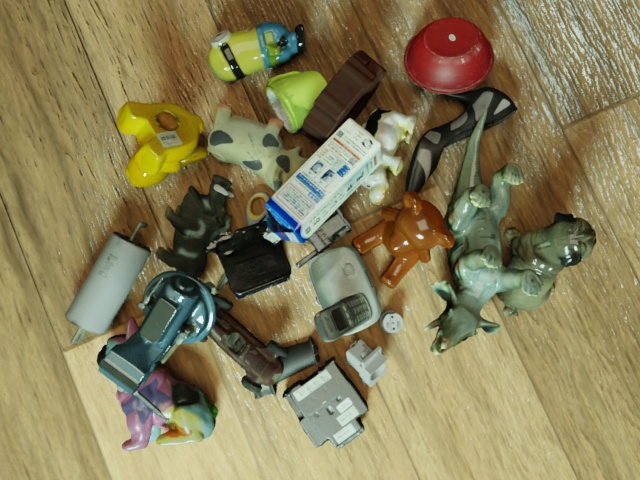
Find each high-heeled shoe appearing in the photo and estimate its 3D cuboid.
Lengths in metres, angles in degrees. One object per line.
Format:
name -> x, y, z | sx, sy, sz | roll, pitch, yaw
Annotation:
high-heeled shoe -> 0.247, -0.164, 0.946 | 0.145, 0.086, 0.248 | 21, 80, 5

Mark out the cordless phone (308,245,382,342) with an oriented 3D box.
cordless phone -> 0.019, 0.090, 0.876 | 0.089, 0.184, 0.146 | -24, 84, 24

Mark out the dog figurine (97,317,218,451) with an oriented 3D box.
dog figurine -> -0.279, 0.237, 0.918 | 0.192, 0.108, 0.219 | -9, 82, 2

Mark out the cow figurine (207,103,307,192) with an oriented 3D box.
cow figurine -> -0.106, -0.153, 0.958 | 0.195, 0.085, 0.127 | 18, 80, 1

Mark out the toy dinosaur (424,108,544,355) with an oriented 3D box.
toy dinosaur -> 0.257, -0.001, 0.904 | 0.131, 0.192, 0.405 | 13, 67, -17

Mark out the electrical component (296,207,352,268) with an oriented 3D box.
electrical component -> -0.002, -0.003, 0.947 | 0.119, 0.075, 0.048 | -35, 85, 1

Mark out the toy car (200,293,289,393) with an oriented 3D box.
toy car -> -0.146, 0.173, 0.927 | 0.202, 0.053, 0.089 | 38, 90, 20

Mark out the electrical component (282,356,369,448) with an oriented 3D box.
electrical component -> 0.016, 0.287, 0.926 | 0.115, 0.058, 0.134 | -34, 85, 0

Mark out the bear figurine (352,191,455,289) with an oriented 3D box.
bear figurine -> 0.136, 0.002, 0.880 | 0.132, 0.196, 0.120 | -41, 88, -1

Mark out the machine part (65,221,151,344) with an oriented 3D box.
machine part -> -0.372, 0.075, 0.947 | 0.079, 0.079, 0.243 | 29, 87, 4

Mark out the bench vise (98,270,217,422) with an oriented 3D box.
bench vise -> -0.232, 0.133, 0.847 | 0.129, 0.240, 0.223 | 24, 109, 5

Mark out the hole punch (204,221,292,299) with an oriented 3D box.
hole punch -> -0.115, 0.037, 0.938 | 0.142, 0.092, 0.116 | -20, 76, -6

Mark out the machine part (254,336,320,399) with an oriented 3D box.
machine part -> -0.065, 0.221, 0.946 | 0.139, 0.039, 0.084 | -27, 76, 1

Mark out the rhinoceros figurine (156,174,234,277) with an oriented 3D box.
rhinoceros figurine -> -0.216, -0.027, 0.955 | 0.112, 0.073, 0.190 | 19, 86, 5

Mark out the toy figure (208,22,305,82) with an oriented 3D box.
toy figure -> -0.115, -0.344, 0.978 | 0.180, 0.082, 0.089 | -9, 83, -1

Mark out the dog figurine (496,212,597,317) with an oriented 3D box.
dog figurine -> 0.359, 0.048, 0.871 | 0.121, 0.190, 0.172 | 9, 87, 3

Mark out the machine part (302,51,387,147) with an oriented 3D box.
machine part -> 0.040, -0.234, 0.920 | 0.056, 0.179, 0.179 | 40, 87, 1

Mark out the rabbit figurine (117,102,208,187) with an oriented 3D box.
rabbit figurine -> -0.283, -0.161, 0.940 | 0.122, 0.173, 0.162 | 50, 44, 4

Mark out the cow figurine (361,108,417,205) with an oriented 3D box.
cow figurine -> 0.103, -0.151, 0.958 | 0.098, 0.068, 0.167 | 22, 82, 9
